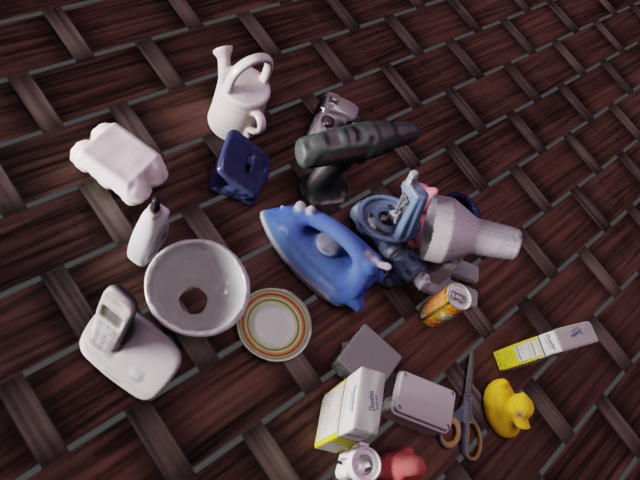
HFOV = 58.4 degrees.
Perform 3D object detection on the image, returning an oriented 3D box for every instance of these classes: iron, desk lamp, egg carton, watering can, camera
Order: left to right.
[{"bbox_3d":[-0.341,-0.131,0.983,0.150,0.069,0.107,35,57,-2],"label":"egg carton"},{"bbox_3d":[-0.149,-0.282,1.066,0.173,0.193,0.101,40,57,1],"label":"watering can"},{"bbox_3d":[0.009,0.004,1.017,0.258,0.141,0.119,39,57,0],"label":"iron"},{"bbox_3d":[0.049,-0.224,1.175,0.137,0.100,0.143,21,58,-11],"label":"camera"},{"bbox_3d":[0.258,0.020,1.069,0.203,0.213,0.118,19,59,-12],"label":"desk lamp"}]

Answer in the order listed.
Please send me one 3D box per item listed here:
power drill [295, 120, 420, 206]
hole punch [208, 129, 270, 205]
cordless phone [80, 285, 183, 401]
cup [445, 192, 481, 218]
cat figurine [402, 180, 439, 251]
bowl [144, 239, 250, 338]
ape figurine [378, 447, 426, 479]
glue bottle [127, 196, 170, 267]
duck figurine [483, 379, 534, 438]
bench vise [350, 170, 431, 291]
[{"bbox_3d":[0.050,-0.149,1.072,0.230,0.208,0.075,-10,68,-26],"label":"power drill"},{"bbox_3d":[-0.142,-0.135,1.055,0.101,0.091,0.108,18,59,-13],"label":"hole punch"},{"bbox_3d":[-0.261,0.141,0.808,0.147,0.185,0.094,37,57,-1],"label":"cordless phone"},{"bbox_3d":[0.278,-0.032,1.174,0.118,0.095,0.092,33,57,-4],"label":"cup"},{"bbox_3d":[0.203,-0.058,1.143,0.067,0.117,0.127,-21,74,-30],"label":"cat figurine"},{"bbox_3d":[-0.201,0.087,0.927,0.168,0.074,0.167,10,61,-18],"label":"bowl"},{"bbox_3d":[0.136,0.366,0.913,0.076,0.092,0.078,32,57,-4],"label":"ape figurine"},{"bbox_3d":[-0.264,-0.023,0.898,0.037,0.173,0.078,33,57,-3],"label":"glue bottle"},{"bbox_3d":[0.349,0.301,1.039,0.078,0.086,0.104,2,64,-21],"label":"duck figurine"},{"bbox_3d":[0.159,-0.021,1.045,0.207,0.219,0.122,47,57,5],"label":"bench vise"}]
